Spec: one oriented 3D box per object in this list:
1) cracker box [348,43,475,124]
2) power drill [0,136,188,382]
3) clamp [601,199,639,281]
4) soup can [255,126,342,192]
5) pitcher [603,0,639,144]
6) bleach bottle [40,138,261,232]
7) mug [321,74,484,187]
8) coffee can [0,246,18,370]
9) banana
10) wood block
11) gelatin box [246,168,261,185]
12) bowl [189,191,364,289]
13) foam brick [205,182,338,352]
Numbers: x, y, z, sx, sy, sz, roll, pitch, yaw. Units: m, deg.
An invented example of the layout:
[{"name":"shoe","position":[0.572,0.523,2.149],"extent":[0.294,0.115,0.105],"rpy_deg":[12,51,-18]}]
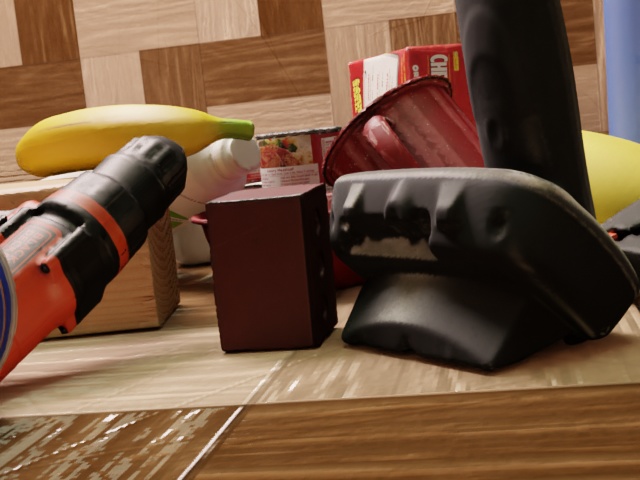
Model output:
[{"name":"cracker box","position":[0.089,-0.100,1.032],"extent":[0.072,0.164,0.214],"rpy_deg":[-5,7,-11]},{"name":"power drill","position":[-0.184,-0.015,0.552],"extent":[0.188,0.057,0.184],"rpy_deg":[19,45,24]},{"name":"clamp","position":[0.243,-0.017,0.556],"extent":[0.210,0.036,0.164],"rpy_deg":[-9,33,14]},{"name":"soup can","position":[-0.011,-0.035,0.833],"extent":[0.068,0.102,0.068],"rpy_deg":[-6,7,1]},{"name":"pitcher","position":[0.252,-0.117,0.674],"extent":[0.149,0.243,0.145],"rpy_deg":[-8,16,8]},{"name":"bleach bottle","position":[-0.134,-0.033,0.814],"extent":[0.251,0.068,0.102],"rpy_deg":[-16,-18,42]},{"name":"mug","position":[0.057,-0.035,0.596],"extent":[0.093,0.081,0.117],"rpy_deg":[-39,-21,7]},{"name":"coffee can","position":[-0.183,0.035,0.385],"extent":[0.103,0.103,0.140],"rpy_deg":[-5,7,5]},{"name":"banana","position":[-0.139,-0.059,0.675],"extent":[0.198,0.037,0.069],"rpy_deg":[-1,-13,34]},{"name":"wood block","position":[-0.197,0.012,0.652],"extent":[0.206,0.091,0.090],"rpy_deg":[-6,7,2]},{"name":"gelatin box","position":[-0.071,-0.061,0.891],"extent":[0.089,0.030,0.073],"rpy_deg":[-8,6,-15]},{"name":"bowl","position":[-0.005,0.001,0.721],"extent":[0.162,0.055,0.162],"rpy_deg":[-6,7,1]},{"name":"foam brick","position":[-0.023,0.013,0.542],"extent":[0.051,0.078,0.053],"rpy_deg":[-4,8,12]}]
